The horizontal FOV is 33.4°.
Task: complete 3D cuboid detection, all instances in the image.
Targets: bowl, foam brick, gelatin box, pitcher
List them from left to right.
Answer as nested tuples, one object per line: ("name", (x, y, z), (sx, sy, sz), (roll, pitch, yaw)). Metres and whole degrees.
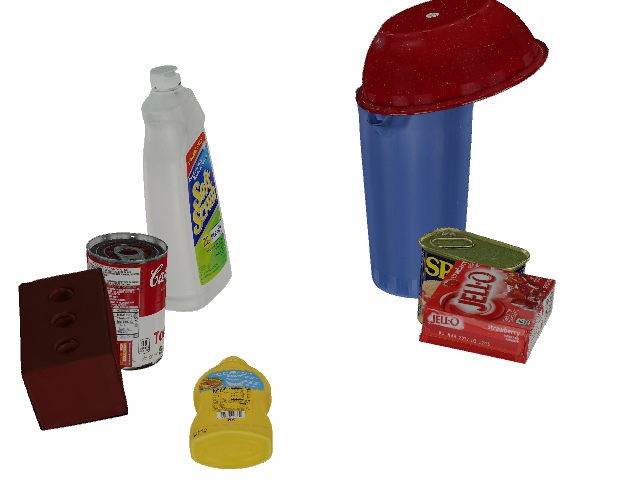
("foam brick", (-0.147, 0.064, 0.633), (0.053, 0.051, 0.078), (-11, 41, -9))
("pitcher", (0.117, -0.065, 1.239), (0.149, 0.243, 0.145), (-6, 22, -8))
("bowl", (0.100, -0.159, 0.869), (0.162, 0.055, 0.162), (-15, 25, 7))
("gelatin box", (0.116, 0.047, 0.732), (0.073, 0.030, 0.089), (12, 24, 20))

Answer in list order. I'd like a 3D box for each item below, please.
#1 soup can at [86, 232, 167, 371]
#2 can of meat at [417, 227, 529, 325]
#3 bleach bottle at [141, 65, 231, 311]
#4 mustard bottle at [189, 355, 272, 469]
("soup can", (-0.167, 0.052, 0.915), (0.068, 0.102, 0.068), (4, 19, -2))
("can of meat", (0.140, 0.044, 1.000), (0.102, 0.084, 0.057), (19, 29, 35))
("bleach bottle", (-0.151, -0.057, 1.130), (0.068, 0.251, 0.102), (5, 27, 22))
("mustard bottle", (-0.108, 0.199, 1.306), (0.096, 0.058, 0.191), (-3, 27, -3))
